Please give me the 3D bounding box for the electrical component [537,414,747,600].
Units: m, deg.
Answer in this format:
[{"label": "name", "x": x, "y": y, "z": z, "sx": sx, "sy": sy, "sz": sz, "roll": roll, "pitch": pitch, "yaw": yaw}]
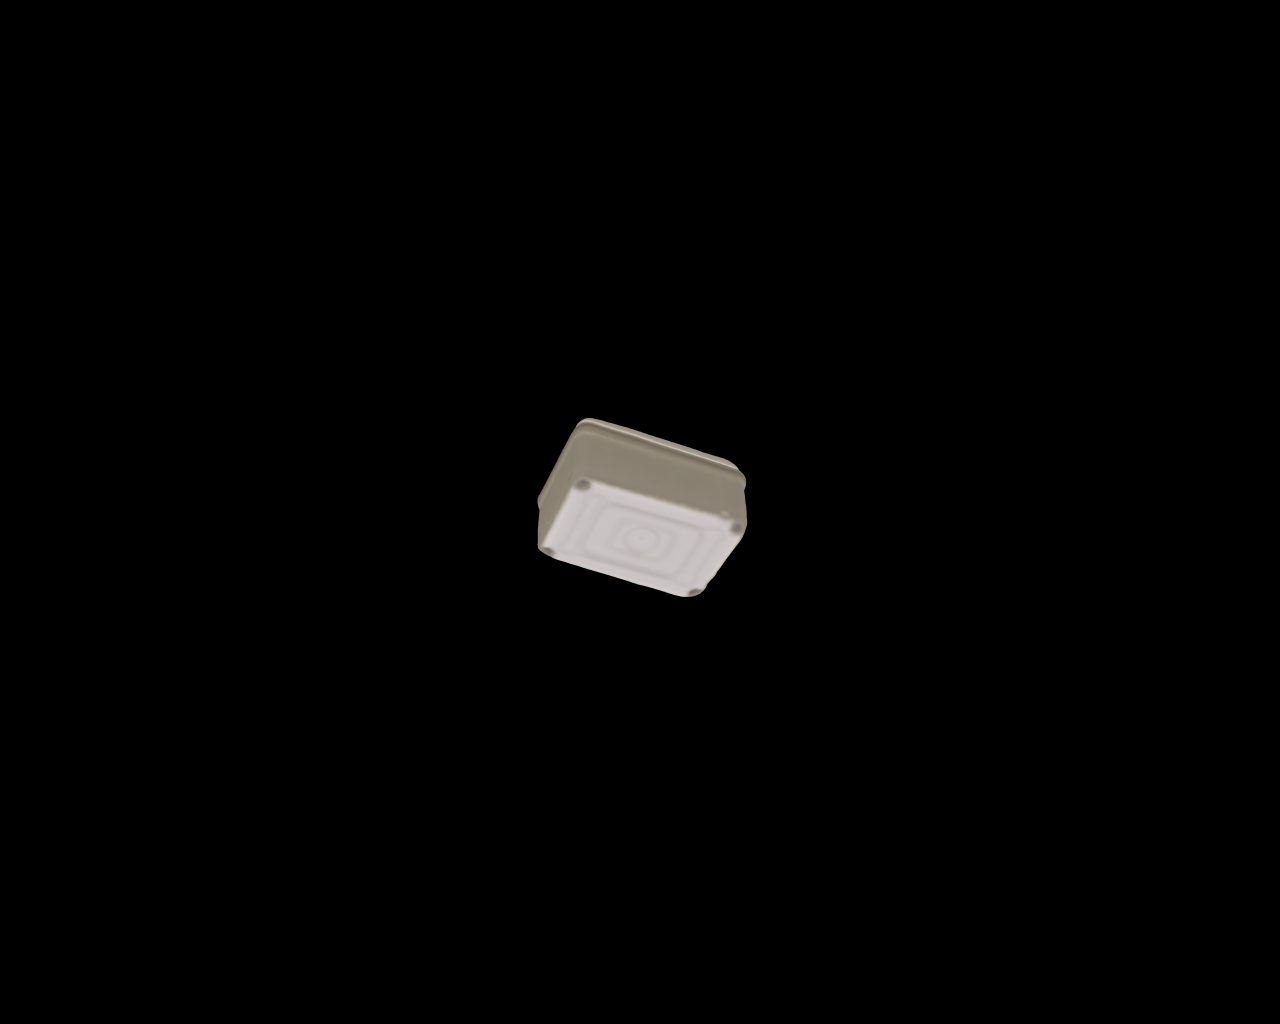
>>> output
[{"label": "electrical component", "x": 0.001, "y": -0.003, "z": 0.650, "sx": 0.113, "sy": 0.057, "sz": 0.078, "roll": 17, "pitch": -48, "yaw": -16}]
